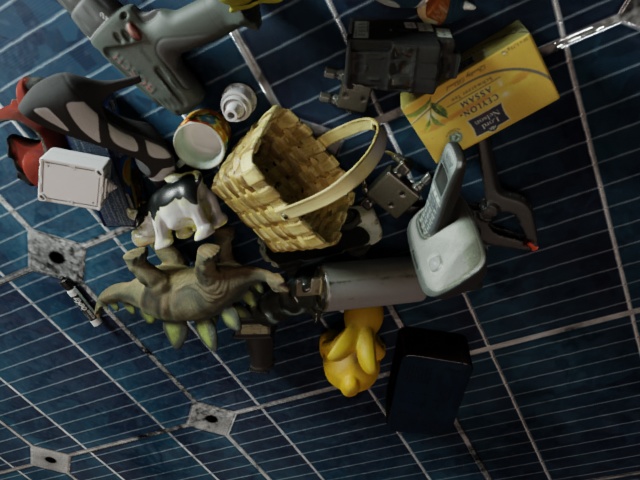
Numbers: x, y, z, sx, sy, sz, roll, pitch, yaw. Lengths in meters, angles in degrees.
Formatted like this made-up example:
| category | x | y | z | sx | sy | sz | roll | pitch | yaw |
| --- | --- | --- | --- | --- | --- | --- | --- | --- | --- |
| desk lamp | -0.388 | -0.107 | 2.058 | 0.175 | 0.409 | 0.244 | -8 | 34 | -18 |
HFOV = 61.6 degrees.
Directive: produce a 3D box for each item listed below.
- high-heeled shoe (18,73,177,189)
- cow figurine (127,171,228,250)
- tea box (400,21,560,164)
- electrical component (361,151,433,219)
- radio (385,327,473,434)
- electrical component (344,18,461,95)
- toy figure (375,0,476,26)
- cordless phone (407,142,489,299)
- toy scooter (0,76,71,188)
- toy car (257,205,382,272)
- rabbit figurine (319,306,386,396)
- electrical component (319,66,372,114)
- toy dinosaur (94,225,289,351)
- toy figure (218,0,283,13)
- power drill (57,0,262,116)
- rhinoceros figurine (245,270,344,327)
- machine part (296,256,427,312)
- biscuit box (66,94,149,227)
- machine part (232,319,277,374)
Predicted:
| category | x | y | z | sx | sy | sz | roll | pitch | yaw |
| --- | --- | --- | --- | --- | --- | --- | --- | --- | --- |
| high-heeled shoe | -0.281 | -0.121 | 0.716 | 0.145 | 0.086 | 0.248 | -26 | 148 | -17 |
| cow figurine | -0.220 | -0.041 | 0.770 | 0.167 | 0.068 | 0.098 | -11 | 109 | 30 |
| tea box | 0.198 | -0.185 | 0.684 | 0.170 | 0.068 | 0.098 | -29 | 118 | 23 |
| electrical component | 0.105 | -0.080 | 0.784 | 0.078 | 0.045 | 0.102 | 31 | 123 | -11 |
| radio | 0.201 | 0.273 | 1.019 | 0.131 | 0.073 | 0.229 | 5 | 128 | 2 |
| electrical component | 0.097 | -0.221 | 0.640 | 0.134 | 0.115 | 0.058 | 5 | 129 | 5 |
| toy figure | 0.108 | -0.283 | 0.607 | 0.154 | 0.064 | 0.058 | 16 | 150 | -27 |
| cordless phone | 0.177 | -0.024 | 0.703 | 0.089 | 0.147 | 0.184 | -4 | 141 | -4 |
| toy scooter | -0.421 | -0.145 | 0.777 | 0.135 | 0.075 | 0.183 | 1 | 123 | 5 |
| toy car | -0.002 | -0.003 | 0.849 | 0.202 | 0.056 | 0.073 | -13 | 131 | 17 |
| rabbit figurine | 0.058 | 0.169 | 0.926 | 0.122 | 0.162 | 0.173 | 18 | 109 | 8 |
| electrical component | 0.048 | -0.200 | 0.717 | 0.094 | 0.021 | 0.063 | 10 | 127 | -3 |
| toy dinosaur | -0.237 | 0.084 | 0.878 | 0.472 | 0.105 | 0.198 | -1 | 118 | 33 |
| toy figure | -0.039 | -0.299 | 0.574 | 0.180 | 0.089 | 0.082 | -17 | 104 | -22 |
| power drill | -0.192 | -0.276 | 0.653 | 0.207 | 0.086 | 0.231 | -26 | 121 | 19 |
| rhinoceros figurine | -0.035 | 0.101 | 0.917 | 0.190 | 0.073 | 0.112 | -19 | 120 | 19 |
| machine part | 0.080 | 0.068 | 0.846 | 0.243 | 0.079 | 0.079 | -5 | 129 | -17 |
| biscuit box | -0.314 | -0.117 | 0.794 | 0.063 | 0.059 | 0.202 | -1 | 127 | 8 |
| machine part | -0.118 | 0.196 | 1.019 | 0.084 | 0.039 | 0.138 | -7 | 124 | 1 |
